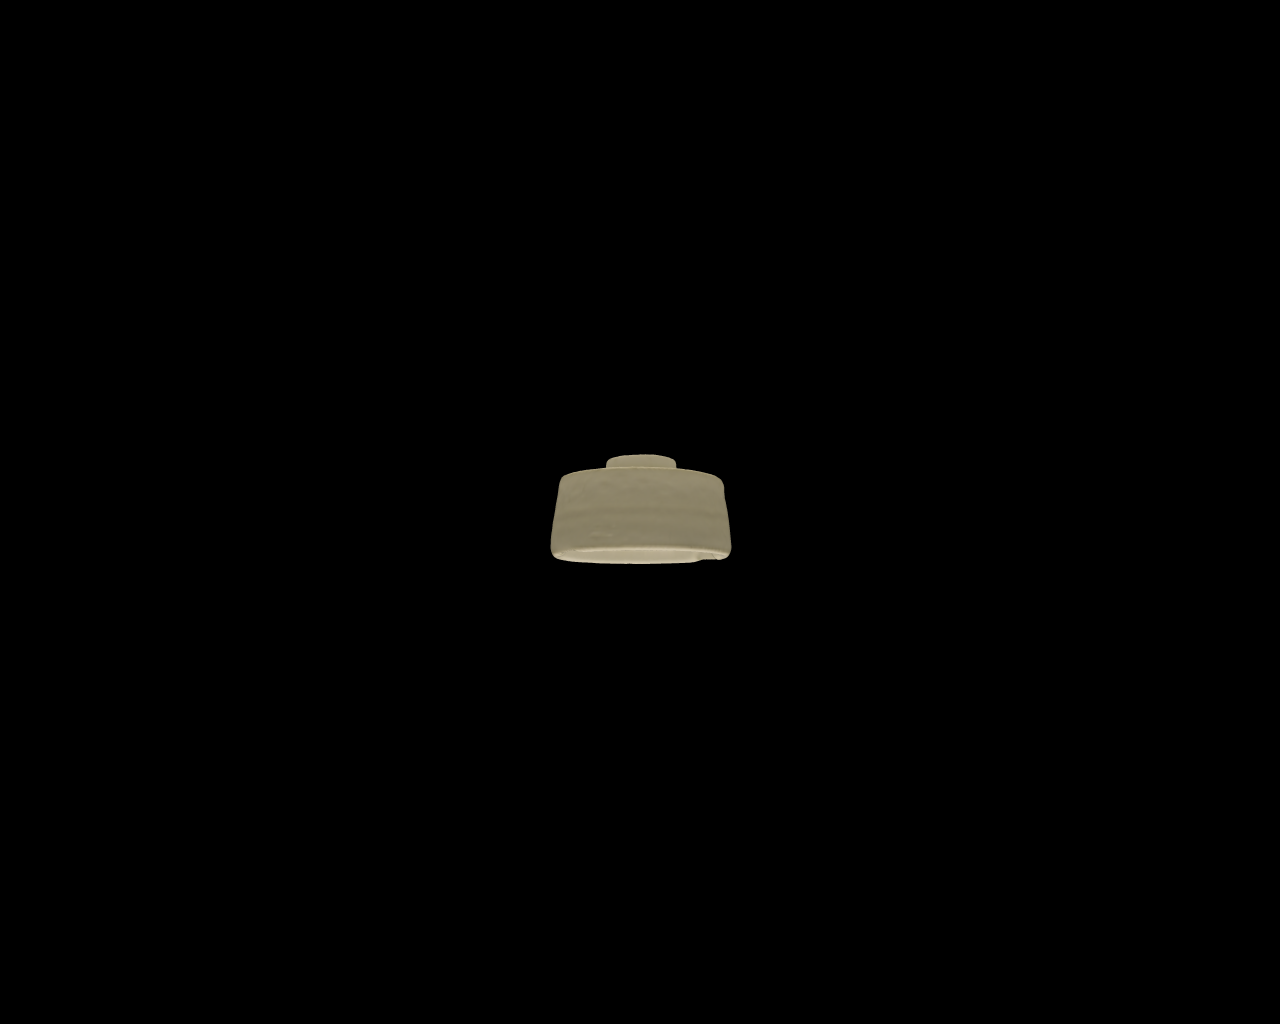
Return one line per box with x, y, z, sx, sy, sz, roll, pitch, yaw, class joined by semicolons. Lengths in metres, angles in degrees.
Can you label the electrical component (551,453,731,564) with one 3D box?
0.001;-0.003;0.650;0.108;0.060;0.108;0;-7;0;electrical component
